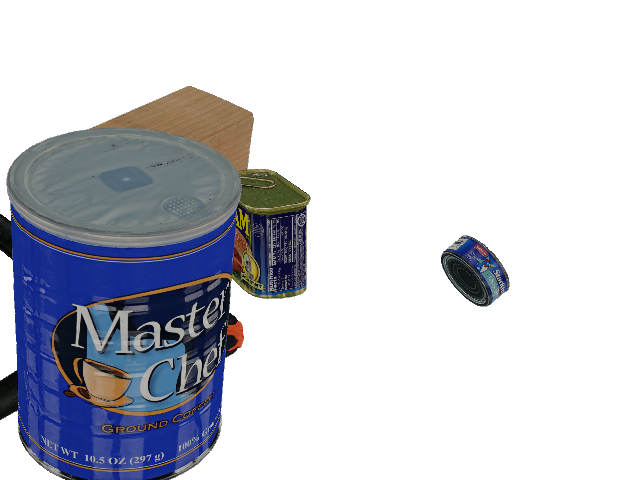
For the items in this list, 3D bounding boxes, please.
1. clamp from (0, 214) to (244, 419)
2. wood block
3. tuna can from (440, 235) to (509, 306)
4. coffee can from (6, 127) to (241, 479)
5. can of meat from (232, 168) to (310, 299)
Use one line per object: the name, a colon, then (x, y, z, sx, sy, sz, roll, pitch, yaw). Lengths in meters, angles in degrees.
clamp: (-0.159, 0.051, 0.740, 0.210, 0.164, 0.036, -3, -19, -4)
wood block: (-0.165, -0.073, 1.065, 0.090, 0.091, 0.205, 25, 35, 23)
tuna can: (0.185, 0.038, 1.288, 0.033, 0.086, 0.086, -38, 13, -17)
coffee can: (-0.094, 0.031, 0.508, 0.102, 0.140, 0.103, 5, 30, -3)
can of meat: (-0.050, -0.006, 0.908, 0.057, 0.084, 0.102, -10, 24, -24)
